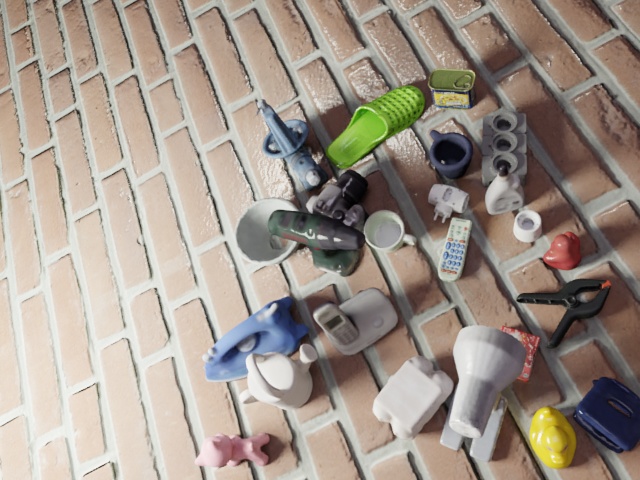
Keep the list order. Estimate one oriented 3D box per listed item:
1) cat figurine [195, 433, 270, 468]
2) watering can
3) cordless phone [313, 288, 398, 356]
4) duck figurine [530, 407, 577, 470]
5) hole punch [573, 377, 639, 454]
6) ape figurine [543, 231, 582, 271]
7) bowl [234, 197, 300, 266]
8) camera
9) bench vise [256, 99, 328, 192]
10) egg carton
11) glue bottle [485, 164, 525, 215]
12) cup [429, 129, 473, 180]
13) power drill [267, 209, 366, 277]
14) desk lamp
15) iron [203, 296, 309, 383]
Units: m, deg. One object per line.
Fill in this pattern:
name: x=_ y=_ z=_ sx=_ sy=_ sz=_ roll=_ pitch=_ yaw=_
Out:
cat figurine: x=-0.177 y=0.416 z=1.135 sx=0.127 sy=0.118 sz=0.067 roll=-10 pitch=65 yaw=14
watering can: x=-0.085 y=0.266 z=1.125 sx=0.100 sy=0.194 sz=0.173 roll=33 pitch=81 yaw=27
cordless phone: x=0.067 y=0.147 z=1.131 sx=0.147 sy=0.185 sz=0.094 roll=-36 pitch=62 yaw=1
duck figurine: x=0.406 y=0.342 z=0.996 sx=0.077 sy=0.086 sz=0.104 roll=-10 pitch=66 yaw=14
hole punch: x=0.502 y=0.295 z=0.982 sx=0.108 sy=0.091 sz=0.101 roll=39 pitch=84 yaw=27
ape figurine: x=0.470 y=0.016 z=1.108 sx=0.077 sy=0.092 sz=0.076 roll=-26 pitch=63 yaw=6
bowl: x=-0.108 y=-0.010 z=1.316 sx=0.167 sy=0.075 sz=0.167 roll=-6 pitch=66 yaw=15
camera: x=0.057 y=-0.086 z=1.280 sx=0.142 sy=0.101 sz=0.137 roll=32 pitch=81 yaw=27
bench vise: x=-0.059 y=-0.225 z=1.308 sx=0.206 sy=0.220 sz=0.121 roll=36 pitch=82 yaw=27
egg carton: x=0.176 y=0.300 z=1.097 sx=0.107 sy=0.069 sz=0.150 roll=37 pitch=83 yaw=27
glue bottle: x=0.369 y=-0.106 z=1.146 sx=0.078 sy=0.173 sz=0.037 roll=-13 pitch=65 yaw=13
cup: x=0.281 y=-0.182 z=1.251 sx=0.091 sy=0.095 sz=0.117 roll=-37 pitch=62 yaw=1
power drill: x=0.011 y=0.004 z=1.196 sx=0.228 sy=0.209 sz=0.076 roll=16 pitch=74 yaw=23
desk lamp: x=0.278 y=0.269 z=0.996 sx=0.117 sy=0.214 sz=0.203 roll=14 pitch=73 yaw=23
iron: x=-0.160 y=0.215 z=1.201 sx=0.258 sy=0.142 sz=0.118 roll=-34 pitch=62 yaw=2
